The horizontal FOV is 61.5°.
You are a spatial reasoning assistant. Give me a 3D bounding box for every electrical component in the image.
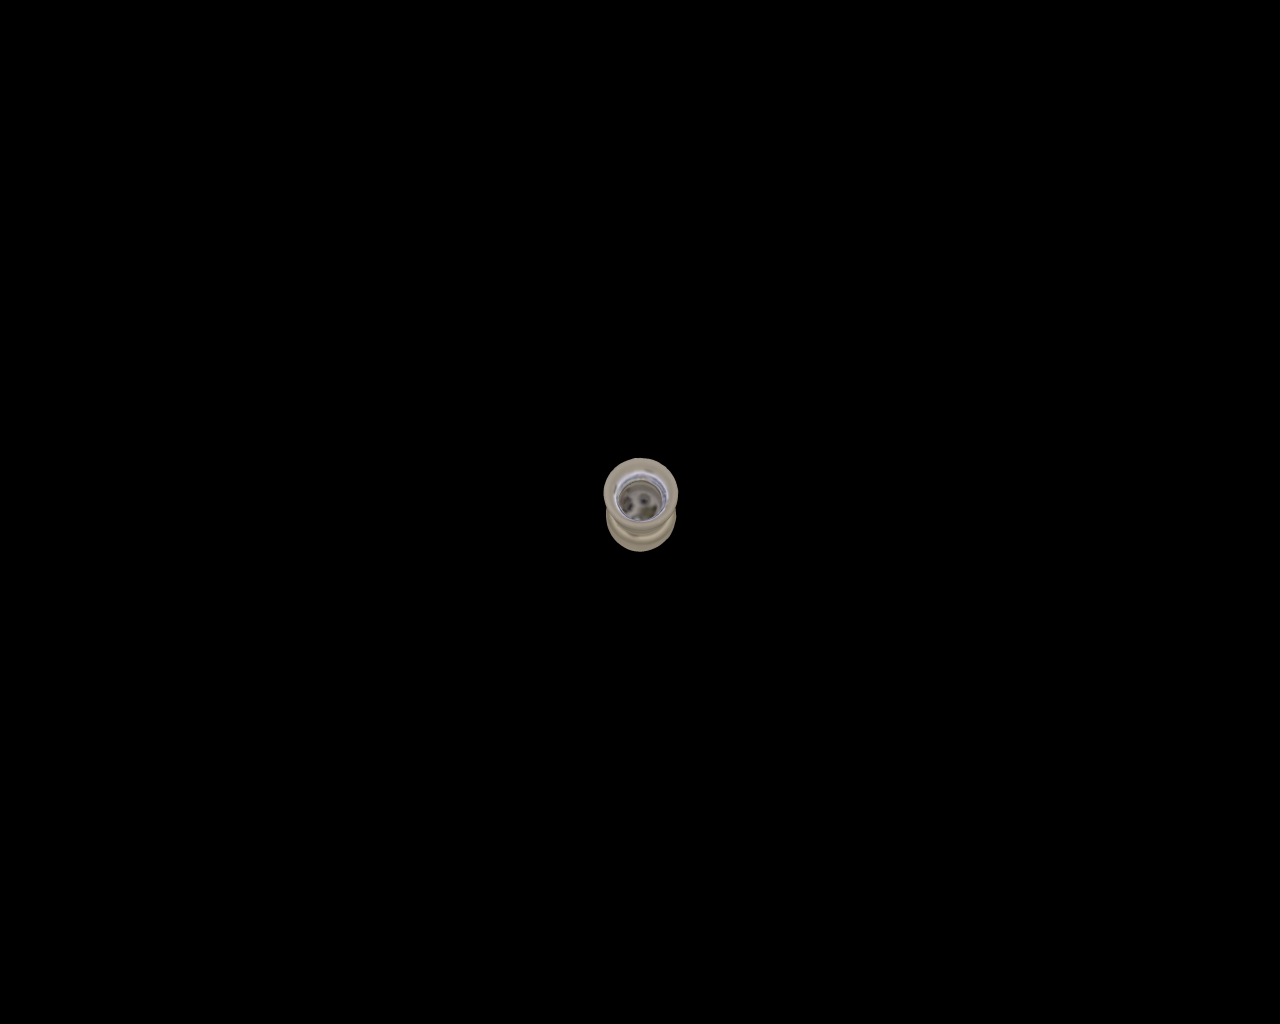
[{"bbox_3d":[0.001,-0.003,0.650,0.045,0.045,0.055,0,-20,0],"label":"electrical component"}]
